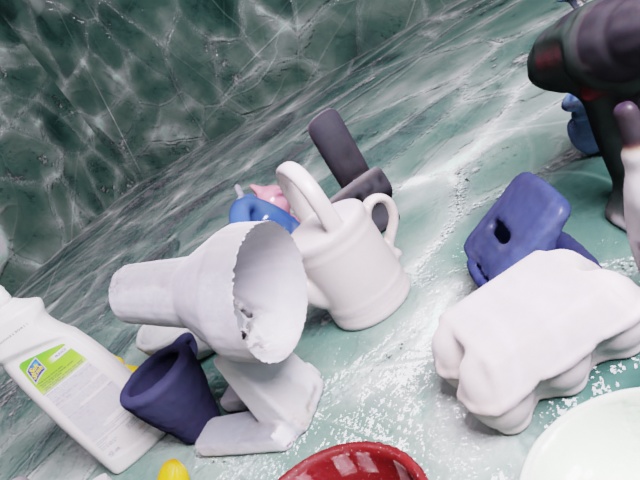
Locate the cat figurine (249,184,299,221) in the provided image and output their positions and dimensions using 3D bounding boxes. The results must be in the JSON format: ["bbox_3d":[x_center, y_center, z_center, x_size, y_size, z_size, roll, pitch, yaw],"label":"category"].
[{"bbox_3d":[-0.084,-0.058,1.011,0.067,0.118,0.127,-39,21,-12],"label":"cat figurine"}]

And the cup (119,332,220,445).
[{"bbox_3d":[-0.152,0.169,0.639,0.091,0.095,0.118,-23,23,28],"label":"cup"}]

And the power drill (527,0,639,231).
[{"bbox_3d":[0.254,-0.103,0.469,0.075,0.209,0.229,-32,21,7],"label":"power drill"}]

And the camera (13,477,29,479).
[{"bbox_3d":[-0.343,0.325,0.569,0.137,0.101,0.142,-39,21,-13],"label":"camera"}]

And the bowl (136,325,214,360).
[{"bbox_3d":[-0.171,0.119,0.810,0.167,0.075,0.167,-29,21,13],"label":"bowl"}]

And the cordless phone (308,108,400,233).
[{"bbox_3d":[0.015,-0.079,0.812,0.148,0.185,0.094,-39,21,-12],"label":"cordless phone"}]

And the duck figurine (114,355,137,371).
[{"bbox_3d":[-0.289,0.192,0.807,0.077,0.086,0.104,-38,21,-11],"label":"duck figurine"}]

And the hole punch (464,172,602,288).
[{"bbox_3d":[0.178,0.004,0.514,0.101,0.091,0.108,-31,21,9],"label":"hole punch"}]

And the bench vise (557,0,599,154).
[{"bbox_3d":[0.322,-0.198,0.562,0.206,0.220,0.122,-17,26,38],"label":"bench vise"}]

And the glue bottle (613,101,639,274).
[{"bbox_3d":[0.222,-0.012,0.364,0.037,0.173,0.078,-32,21,4],"label":"glue bottle"}]

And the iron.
[{"bbox_3d":[-0.090,0.006,0.845,0.118,0.142,0.258,-31,20,7],"label":"iron"}]

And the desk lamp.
[{"bbox_3d":[-0.085,0.094,0.533,0.202,0.214,0.118,-20,25,33],"label":"desk lamp"}]

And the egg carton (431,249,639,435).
[{"bbox_3d":[0.159,0.070,0.427,0.150,0.069,0.107,-34,20,-1],"label":"egg carton"}]

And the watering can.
[{"bbox_3d":[0.007,0.003,0.628,0.100,0.194,0.173,-5,35,52],"label":"watering can"}]
